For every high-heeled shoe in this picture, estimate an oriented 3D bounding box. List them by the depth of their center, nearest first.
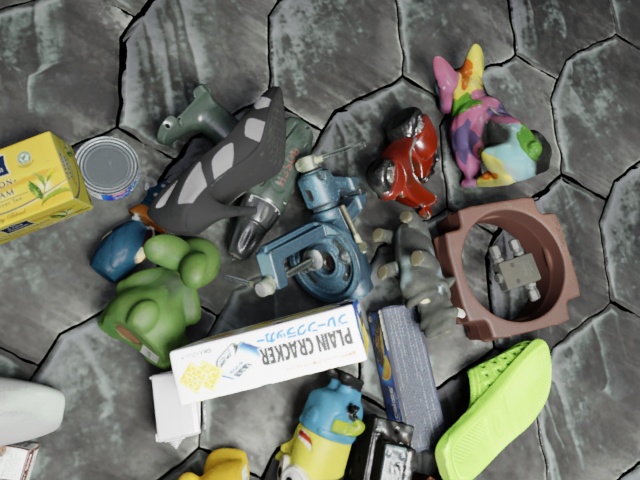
[{"bbox_3d":[-0.131,-0.111,0.716,0.145,0.086,0.249,2,55,13],"label":"high-heeled shoe"}]

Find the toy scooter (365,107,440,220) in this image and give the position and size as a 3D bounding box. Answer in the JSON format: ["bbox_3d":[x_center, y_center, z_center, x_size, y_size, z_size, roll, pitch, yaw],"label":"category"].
[{"bbox_3d":[0.145,-0.110,0.835,0.135,0.075,0.184,45,54,-25],"label":"toy scooter"}]

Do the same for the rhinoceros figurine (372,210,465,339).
[{"bbox_3d":[0.138,0.048,0.754,0.112,0.073,0.190,32,35,-41],"label":"rhinoceros figurine"}]

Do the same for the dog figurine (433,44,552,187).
[{"bbox_3d":[0.254,-0.195,0.836,0.108,0.191,0.219,-22,98,-10],"label":"dog figurine"}]

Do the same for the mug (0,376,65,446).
[{"bbox_3d":[-0.371,0.205,0.637,0.107,0.110,0.081,24,58,-52],"label":"mug"}]

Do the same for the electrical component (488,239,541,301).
[{"bbox_3d":[0.281,0.047,0.772,0.063,0.021,0.094,-17,82,-16],"label":"electrical component"}]

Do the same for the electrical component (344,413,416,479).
[{"bbox_3d":[0.074,0.288,0.699,0.058,0.134,0.115,14,73,-10],"label":"electrical component"}]

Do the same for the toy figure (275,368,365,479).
[{"bbox_3d":[0.009,0.261,0.706,0.089,0.082,0.180,26,82,-8],"label":"toy figure"}]

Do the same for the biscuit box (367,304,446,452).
[{"bbox_3d":[0.123,0.195,0.770,0.063,0.059,0.202,-8,79,-16],"label":"biscuit box"}]

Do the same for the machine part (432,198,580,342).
[{"bbox_3d":[0.277,0.045,0.829,0.201,0.087,0.201,-10,78,-16],"label":"machine part"}]

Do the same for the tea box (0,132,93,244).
[{"bbox_3d":[-0.395,-0.057,0.685,0.170,0.068,0.098,-24,84,-3],"label":"tea box"}]

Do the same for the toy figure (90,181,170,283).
[{"bbox_3d":[-0.249,-0.015,0.734,0.064,0.058,0.154,38,67,-9],"label":"toy figure"}]

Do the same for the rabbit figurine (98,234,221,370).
[{"bbox_3d":[-0.195,0.054,0.695,0.121,0.159,0.170,30,57,5],"label":"rabbit figurine"}]

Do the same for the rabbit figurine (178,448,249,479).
[{"bbox_3d":[-0.168,0.341,0.636,0.173,0.162,0.121,-8,91,3],"label":"rabbit figurine"}]

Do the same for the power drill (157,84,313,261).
[{"bbox_3d":[-0.128,-0.112,0.773,0.207,0.086,0.232,34,71,0],"label":"power drill"}]

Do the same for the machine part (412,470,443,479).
[{"bbox_3d":[0.169,0.408,0.735,0.179,0.056,0.179,3,77,-14],"label":"machine part"}]

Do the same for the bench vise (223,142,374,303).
[{"bbox_3d":[-0.010,-0.001,0.727,0.240,0.129,0.223,-30,113,-48],"label":"bench vise"}]
